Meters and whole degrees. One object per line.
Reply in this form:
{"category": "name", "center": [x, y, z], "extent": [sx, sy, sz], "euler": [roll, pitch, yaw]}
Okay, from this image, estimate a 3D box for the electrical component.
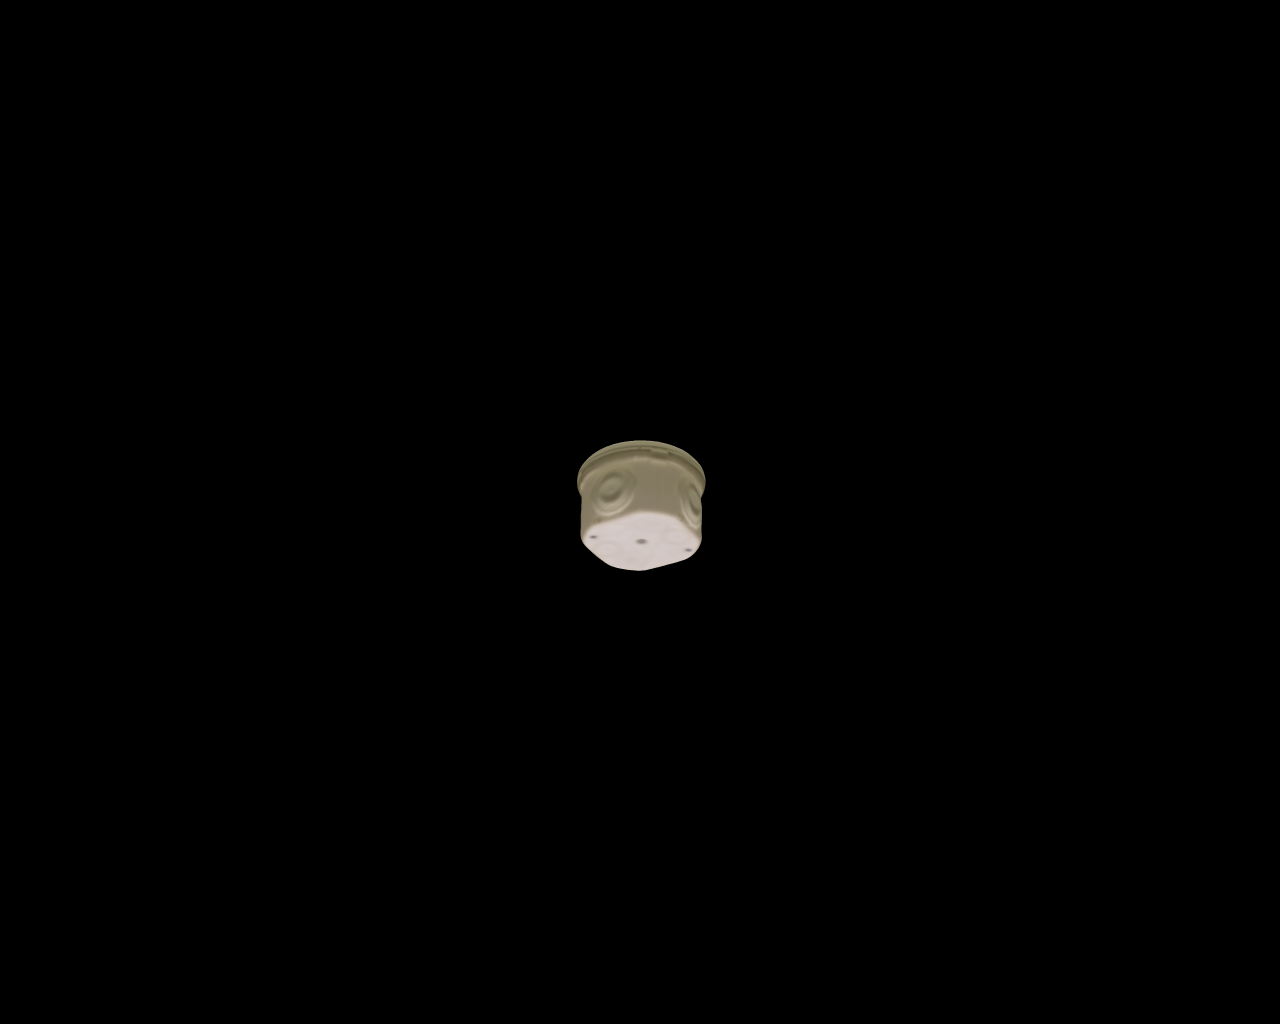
{"category": "electrical component", "center": [0.001, -0.003, 0.650], "extent": [0.080, 0.051, 0.080], "euler": [0, -32, 0]}
